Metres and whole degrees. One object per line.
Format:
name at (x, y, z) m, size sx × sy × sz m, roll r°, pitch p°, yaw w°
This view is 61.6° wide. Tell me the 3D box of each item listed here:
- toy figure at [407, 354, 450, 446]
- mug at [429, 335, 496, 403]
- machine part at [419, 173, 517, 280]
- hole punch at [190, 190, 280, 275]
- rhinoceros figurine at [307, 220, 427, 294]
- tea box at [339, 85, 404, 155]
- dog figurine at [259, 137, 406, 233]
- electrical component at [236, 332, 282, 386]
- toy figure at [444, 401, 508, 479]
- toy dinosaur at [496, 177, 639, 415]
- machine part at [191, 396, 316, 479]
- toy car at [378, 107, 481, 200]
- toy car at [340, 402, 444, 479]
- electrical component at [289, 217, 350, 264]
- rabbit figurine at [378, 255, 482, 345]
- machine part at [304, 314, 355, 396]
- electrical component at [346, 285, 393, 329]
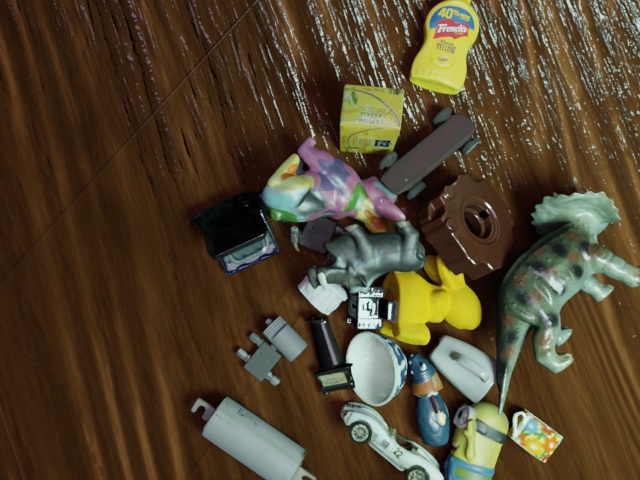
toy figure at (0.182, 0.267, 0.914) m, size 0.064 × 0.058 × 0.154 m, roll -12°, pitch 86°, yaw 35°
mug at (0.237, 0.209, 0.897) m, size 0.107 × 0.109 × 0.081 m, roll 33°, pitch 87°, yaw 15°
machine part at (0.250, -0.025, 0.891) m, size 0.179 × 0.056 × 0.179 m, roll 13°, pitch 63°, yaw -28°
hole punch at (-0.142, -0.011, 0.947) m, size 0.142 × 0.092 × 0.116 m, roll -25°, pitch 57°, yaw 3°
rhinoceros figurine at (0.071, 0.029, 0.856) m, size 0.190 × 0.073 × 0.112 m, roll -12°, pitch 88°, yaw 0°
tea box at (0.082, -0.195, 0.897) m, size 0.098 × 0.169 × 0.068 m, roll 6°, pitch 85°, yaw 4°
dog figurine at (0.030, -0.063, 0.906) m, size 0.219 × 0.108 × 0.191 m, roll 34°, pitch 52°, yaw 3°
electrical component at (-0.099, 0.211, 0.950) m, size 0.094 × 0.021 × 0.063 m, roll 40°, pitch 88°, yaw 5°
toy figure at (0.257, 0.359, 0.896) m, size 0.089 × 0.082 × 0.180 m, roll 15°, pitch 79°, yaw -15°
toy dinosaur at (0.360, 0.068, 0.854) m, size 0.192 × 0.131 × 0.405 m, roll 44°, pitch 80°, yaw 8°
machine part at (-0.112, 0.343, 0.914) m, size 0.243 × 0.079 × 0.079 m, roll 34°, pitch 88°, yaw 5°
toy car at (0.188, -0.149, 0.936) m, size 0.202 × 0.053 × 0.089 m, roll -41°, pitch 84°, yaw -13°
toy car at (0.119, 0.343, 0.905) m, size 0.202 × 0.073 × 0.056 m, roll 38°, pitch 92°, yaw 4°
electrical component at (-0.003, -0.004, 0.950) m, size 0.102 × 0.045 × 0.078 m, roll 28°, pitch 89°, yaw 4°
rabbit figurine at (0.193, 0.101, 0.915) m, size 0.173 × 0.122 × 0.162 m, roll 10°, pitch 77°, yaw -10°
machine part at (0.013, 0.194, 0.927) m, size 0.084 × 0.039 × 0.139 m, roll -26°, pitch 81°, yaw 36°
electrical component at (0.081, 0.113, 0.898) m, size 0.048 × 0.119 × 0.074 m, roll 1°, pitch 93°, yaw -11°
